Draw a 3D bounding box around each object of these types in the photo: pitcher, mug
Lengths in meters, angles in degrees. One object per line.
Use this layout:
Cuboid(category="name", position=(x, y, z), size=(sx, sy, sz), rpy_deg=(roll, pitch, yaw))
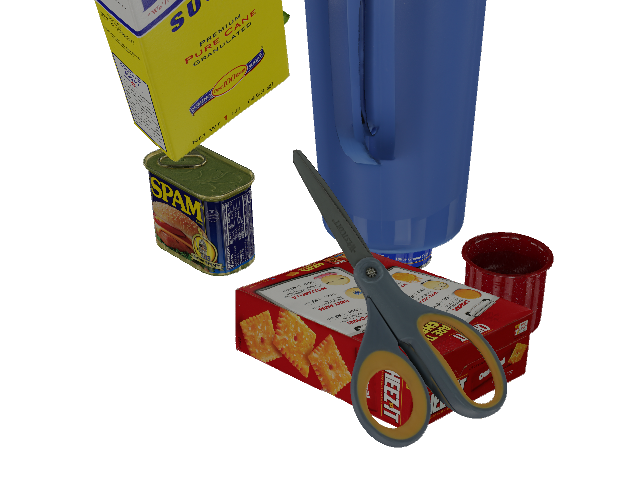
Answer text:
Cuboid(category="pitcher", position=(0.049, -0.113, 0.755), size=(0.149, 0.243, 0.145), rpy_deg=(-12, 27, -22))
Cuboid(category="mug", position=(0.188, 0.043, 1.116), size=(0.093, 0.081, 0.117), rpy_deg=(-5, 29, -8))

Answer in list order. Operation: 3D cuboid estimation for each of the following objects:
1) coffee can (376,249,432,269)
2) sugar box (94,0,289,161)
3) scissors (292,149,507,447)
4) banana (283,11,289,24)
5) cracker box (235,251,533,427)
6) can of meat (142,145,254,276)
Cuboid(category="coffee can", position=(0.094, -0.048, 1.273), size=(0.102, 0.140, 0.103), rpy_deg=(6, 28, -3))
Cuboid(category="sugar box", position=(-0.066, -0.125, 0.555), size=(0.093, 0.048, 0.176), rpy_deg=(-40, -21, -17))
Cuboid(category="scissors", position=(0.021, 0.038, 0.627), size=(0.096, 0.202, 0.016), rpy_deg=(-41, -18, -17))
Cuboid(category="banana", position=(-0.108, -0.226, 1.002), size=(0.197, 0.070, 0.037), rpy_deg=(-22, -28, -47))
Cuboid(category="cracker box", position=(0.053, 0.081, 0.952), size=(0.214, 0.072, 0.163), rpy_deg=(20, 27, 41))
Cuboid(category="can of meat", position=(-0.102, -0.026, 0.916), size=(0.102, 0.084, 0.057), rpy_deg=(28, 43, 37))
